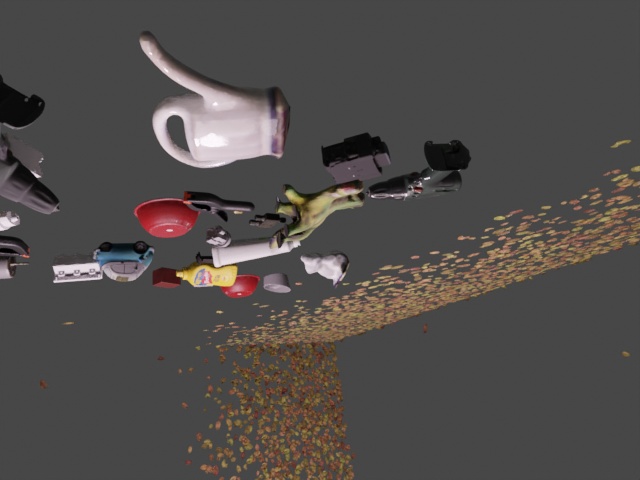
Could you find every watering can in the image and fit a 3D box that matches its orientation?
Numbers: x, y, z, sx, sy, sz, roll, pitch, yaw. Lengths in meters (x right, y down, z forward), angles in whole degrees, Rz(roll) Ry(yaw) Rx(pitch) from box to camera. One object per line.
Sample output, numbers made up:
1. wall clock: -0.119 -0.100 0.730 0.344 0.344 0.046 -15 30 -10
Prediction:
1. watering can: -0.157 -0.205 0.823 0.225 0.105 0.342 -6 -19 -9

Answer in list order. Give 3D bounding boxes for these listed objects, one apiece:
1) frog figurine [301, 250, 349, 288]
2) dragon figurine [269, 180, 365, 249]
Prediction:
1. frog figurine: 0.014 0.077 1.767 0.159 0.124 0.136 30 -14 0
2. dragon figurine: 0.004 -0.066 1.320 0.243 0.123 0.404 -11 -13 -17
